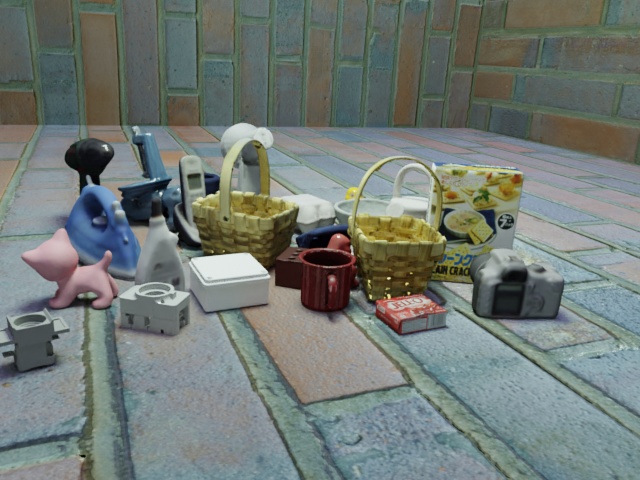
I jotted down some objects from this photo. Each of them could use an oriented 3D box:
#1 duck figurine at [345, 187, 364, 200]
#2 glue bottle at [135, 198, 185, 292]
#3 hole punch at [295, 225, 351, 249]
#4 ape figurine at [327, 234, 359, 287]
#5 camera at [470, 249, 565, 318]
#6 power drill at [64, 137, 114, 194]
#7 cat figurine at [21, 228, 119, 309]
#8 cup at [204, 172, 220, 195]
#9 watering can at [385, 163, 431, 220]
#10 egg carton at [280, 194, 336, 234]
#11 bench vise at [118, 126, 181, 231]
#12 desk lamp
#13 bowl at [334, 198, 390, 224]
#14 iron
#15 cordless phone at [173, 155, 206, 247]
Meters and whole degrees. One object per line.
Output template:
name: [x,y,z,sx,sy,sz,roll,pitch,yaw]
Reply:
duck figurine: [0.082,-0.090,1.431,0.078,0.086,0.104,-3,19,-19]
glue bottle: [-0.250,0.019,0.890,0.078,0.173,0.037,-14,24,-42]
hole punch: [0.010,0.004,1.117,0.109,0.091,0.100,-5,20,-25]
ape figurine: [0.034,0.034,1.026,0.076,0.092,0.077,2,18,-4]
camera: [0.321,0.062,0.977,0.143,0.101,0.136,2,18,-5]
power drill: [-0.478,-0.116,1.210,0.076,0.208,0.228,-11,23,-37]
cat figurine: [-0.383,0.042,0.885,0.128,0.118,0.067,0,18,-10]
cup: [-0.282,-0.114,1.425,0.118,0.095,0.091,1,18,-8]
watering can: [0.190,-0.058,1.173,0.100,0.194,0.173,7,18,10]
egg carton: [-0.037,-0.063,1.350,0.107,0.069,0.149,-10,22,-36]
bench vise: [-0.359,-0.141,1.289,0.207,0.220,0.121,6,18,9]
desk lamp: [-0.176,-0.194,1.496,0.118,0.214,0.202,-7,21,-28]
bowl: [0.112,-0.040,1.298,0.167,0.075,0.167,3,18,-1]
iron: [-0.395,-0.031,1.070,0.119,0.141,0.257,-11,23,-37]
cordless phone: [-0.235,-0.087,1.201,0.093,0.185,0.148,17,22,36]
